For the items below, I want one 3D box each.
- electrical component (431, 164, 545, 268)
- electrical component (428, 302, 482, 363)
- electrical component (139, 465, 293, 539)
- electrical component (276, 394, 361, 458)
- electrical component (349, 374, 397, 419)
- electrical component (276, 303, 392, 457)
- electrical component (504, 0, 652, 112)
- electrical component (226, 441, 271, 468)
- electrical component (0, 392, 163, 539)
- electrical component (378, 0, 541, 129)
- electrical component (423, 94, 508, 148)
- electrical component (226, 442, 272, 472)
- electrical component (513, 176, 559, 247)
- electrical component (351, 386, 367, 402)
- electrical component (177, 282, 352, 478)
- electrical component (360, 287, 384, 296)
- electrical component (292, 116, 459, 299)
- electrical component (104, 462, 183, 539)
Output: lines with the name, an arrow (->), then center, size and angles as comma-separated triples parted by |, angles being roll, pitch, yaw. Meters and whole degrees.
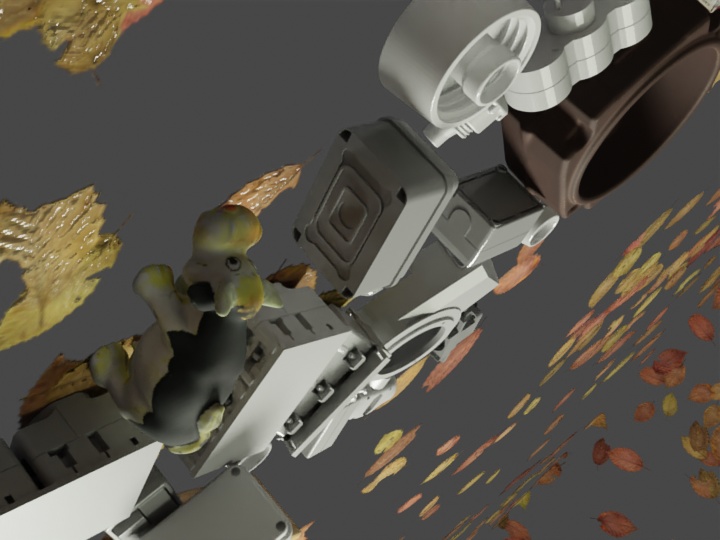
electrical component -> 0.116, -0.049, 0.979 | 0.096, 0.061, 0.061 | -22, 151, -44
electrical component -> 0.099, 0.060, 1.191 | 0.064, 0.042, 0.081 | -31, 157, -33
electrical component -> -0.119, 0.224, 0.881 | 0.113, 0.078, 0.057 | -38, 161, -18
electrical component -> -0.053, 0.149, 1.078 | 0.076, 0.047, 0.083 | -22, 151, -45
electrical component -> 0.009, 0.114, 1.126 | 0.077, 0.043, 0.079 | -14, 145, -53
electrical component -> -0.041, 0.093, 0.956 | 0.121, 0.078, 0.063 | -46, 131, 7
electrical component -> 0.159, -0.186, 0.807 | 0.138, 0.052, 0.073 | -38, 135, -15
electrical component -> -0.112, 0.159, 1.000 | 0.046, 0.040, 0.040 | -33, 158, -12
electrical component -> -0.238, 0.157, 0.735 | 0.186, 0.060, 0.105 | -22, 151, -44
electrical component -> 0.072, -0.143, 0.715 | 0.108, 0.060, 0.108 | -37, 158, -17
electrical component -> 0.075, -0.117, 0.797 | 0.062, 0.048, 0.048 | -41, 161, 13
electrical component -> -0.112, 0.150, 0.957 | 0.045, 0.055, 0.045 | -37, 159, -17
electrical component -> 0.162, -0.056, 1.057 | 0.048, 0.055, 0.066 | -42, 160, -2
electrical component -> -0.033, 0.119, 1.029 | 0.078, 0.040, 0.040 | -10, 157, 1
electrical component -> -0.089, 0.086, 0.866 | 0.089, 0.061, 0.150 | -12, 143, -55
electrical component -> 0.000, 0.000, 0.901 | 0.035, 0.035, 0.061 | -44, 157, 3
electrical component -> 0.010, -0.044, 0.770 | 0.057, 0.078, 0.113 | -19, 149, -43
electrical component -> -0.188, 0.183, 0.875 | 0.062, 0.061, 0.096 | -38, 159, -15
